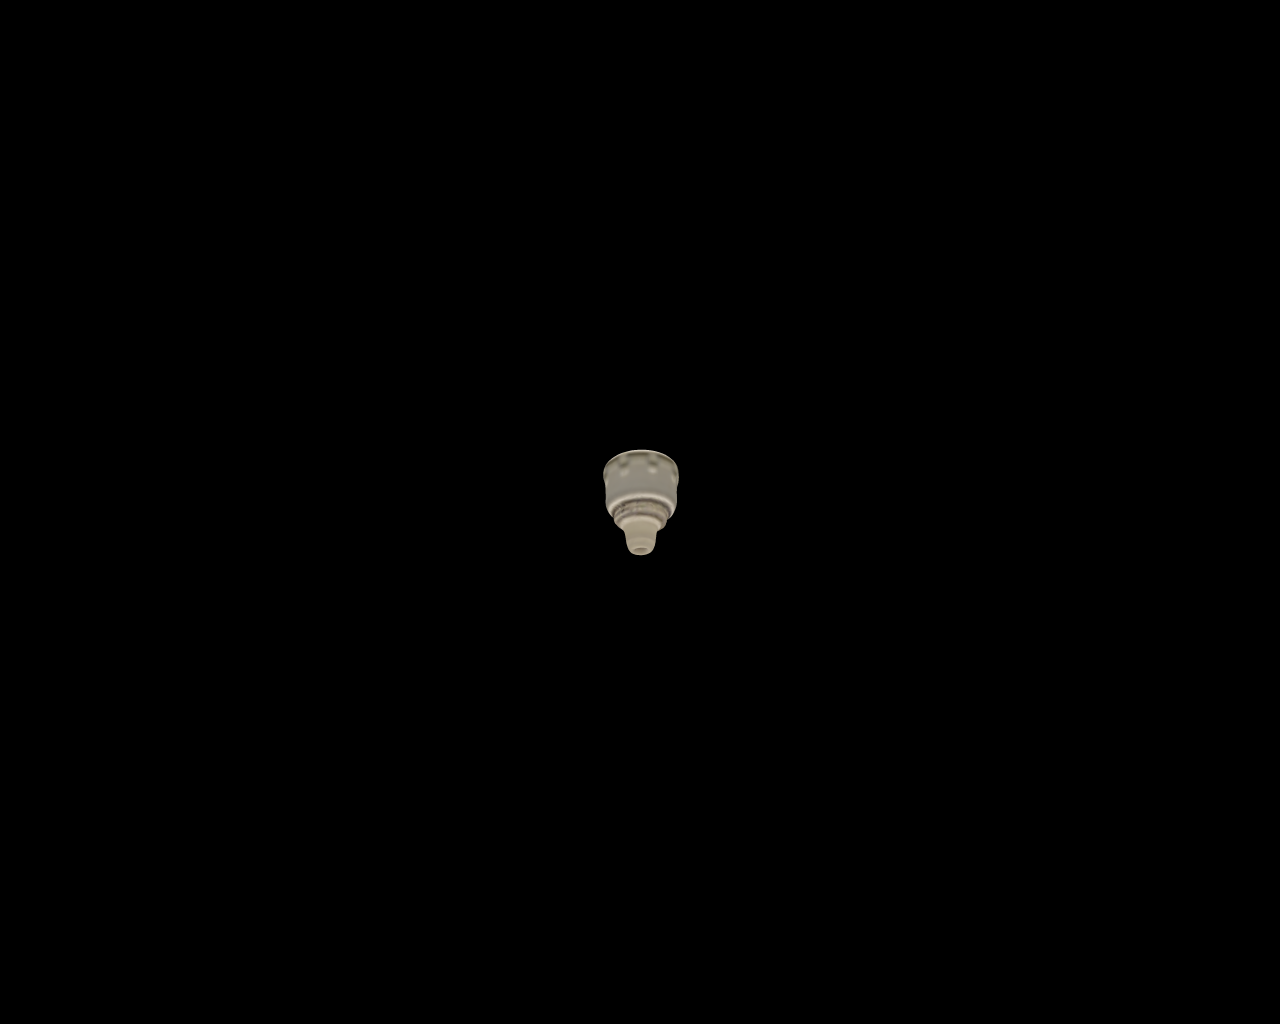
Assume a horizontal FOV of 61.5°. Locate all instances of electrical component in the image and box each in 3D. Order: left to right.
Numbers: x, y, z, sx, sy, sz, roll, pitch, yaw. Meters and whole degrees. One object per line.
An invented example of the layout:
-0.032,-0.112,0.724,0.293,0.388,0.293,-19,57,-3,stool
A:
0.001,-0.003,0.650,0.048,0.062,0.048,0,-30,0,electrical component
